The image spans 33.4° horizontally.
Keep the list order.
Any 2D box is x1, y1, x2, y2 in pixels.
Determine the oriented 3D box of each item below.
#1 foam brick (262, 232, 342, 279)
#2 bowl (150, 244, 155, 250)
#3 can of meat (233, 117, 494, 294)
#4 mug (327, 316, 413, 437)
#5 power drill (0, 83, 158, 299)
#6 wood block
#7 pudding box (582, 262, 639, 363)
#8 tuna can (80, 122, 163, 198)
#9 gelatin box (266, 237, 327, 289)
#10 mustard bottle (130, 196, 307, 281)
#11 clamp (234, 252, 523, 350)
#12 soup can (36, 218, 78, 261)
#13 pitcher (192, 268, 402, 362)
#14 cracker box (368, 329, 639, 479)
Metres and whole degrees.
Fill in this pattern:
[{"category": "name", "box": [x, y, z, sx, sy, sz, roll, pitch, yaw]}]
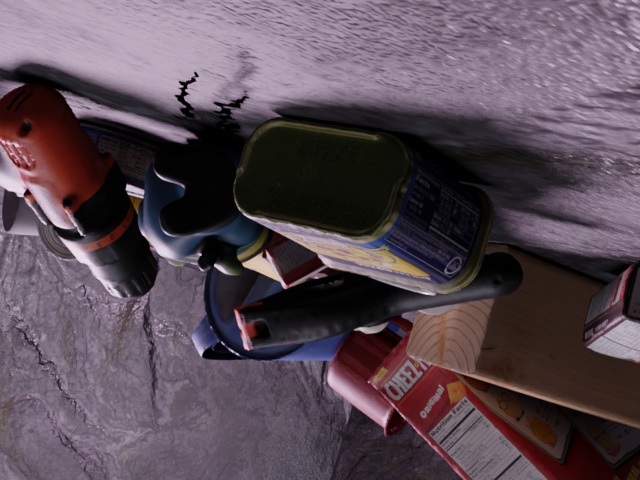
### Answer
[{"category": "foam brick", "box": [-0.005, 0.001, 0.815, 0.053, 0.051, 0.078, 15, 174, 14]}, {"category": "bowl", "box": [-0.152, -0.012, 1.126, 0.162, 0.055, 0.162, 17, 175, 1]}, {"category": "can of meat", "box": [0.020, -0.018, 0.520, 0.102, 0.057, 0.083, 12, 171, 37]}, {"category": "mug", "box": [0.064, 0.123, 1.045, 0.082, 0.117, 0.093, 34, -141, 22]}, {"category": "power drill", "box": [-0.207, -0.040, 0.719, 0.188, 0.057, 0.184, 14, 145, 29]}, {"category": "wood block", "box": [0.179, 0.075, 0.781, 0.205, 0.091, 0.090, 19, 174, -26]}, {"category": "pudding box", "box": [0.227, 0.055, 0.648, 0.113, 0.039, 0.090, 15, 163, 2]}, {"category": "tuna can", "box": [-0.146, -0.056, 0.770, 0.086, 0.034, 0.086, 17, 175, 1]}, {"category": "gelatin box", "box": [0.001, 0.002, 0.717, 0.030, 0.073, 0.089, 61, 177, 2]}, {"category": "mustard bottle", "box": [-0.100, -0.013, 0.935, 0.192, 0.058, 0.096, 17, 175, 10]}, {"category": "clamp", "box": [0.036, 0.032, 0.637, 0.171, 0.039, 0.120, -19, -178, -9]}, {"category": "soup can", "box": [-0.207, -0.020, 0.998, 0.069, 0.068, 0.102, 15, -167, 22]}, {"category": "pitcher", "box": [-0.013, 0.070, 1.100, 0.149, 0.145, 0.242, 11, 175, 26]}, {"category": "cracker box", "box": [0.163, 0.145, 0.860, 0.214, 0.072, 0.163, 45, -150, 14]}]
